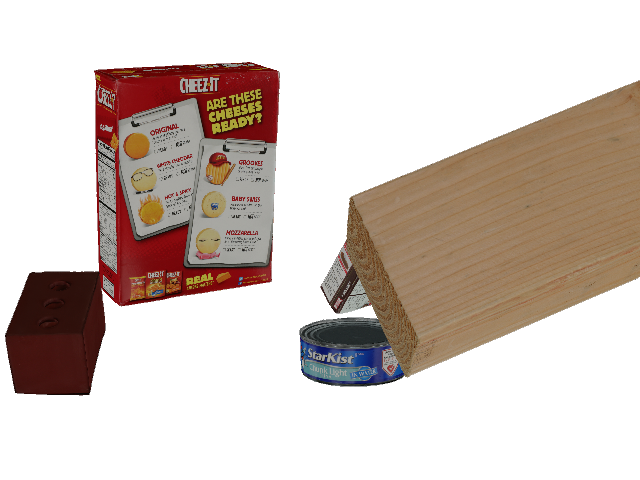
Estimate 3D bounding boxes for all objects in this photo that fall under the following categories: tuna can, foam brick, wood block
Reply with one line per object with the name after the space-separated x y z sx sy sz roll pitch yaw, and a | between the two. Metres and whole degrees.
0.026 0.086 0.833 0.086 0.034 0.086 -1 10 0 | tuna can
-0.183 0.064 0.743 0.053 0.051 0.078 0 32 -2 | foam brick
0.127 -0.010 0.615 0.206 0.091 0.090 -22 -19 -8 | wood block

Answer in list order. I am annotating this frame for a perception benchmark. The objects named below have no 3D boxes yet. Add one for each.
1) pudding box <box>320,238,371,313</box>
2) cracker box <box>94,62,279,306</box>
0.066 0.024 1.037 0.113 0.039 0.090 -15 -28 -28 | pudding box
-0.128 -0.057 1.015 0.163 0.214 0.072 -8 21 -30 | cracker box
